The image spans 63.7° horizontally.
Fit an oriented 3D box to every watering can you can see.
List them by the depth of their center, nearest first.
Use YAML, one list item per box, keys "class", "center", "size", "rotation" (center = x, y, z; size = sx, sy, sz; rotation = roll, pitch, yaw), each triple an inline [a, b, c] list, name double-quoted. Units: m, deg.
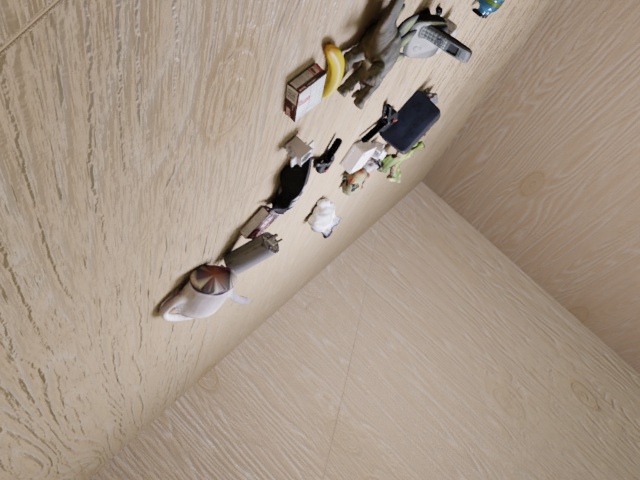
- class: "watering can"
  center: [-0.325, 0.166, 1.601]
  size: [0.349, 0.105, 0.220]
  rotation: [-8, 146, -46]

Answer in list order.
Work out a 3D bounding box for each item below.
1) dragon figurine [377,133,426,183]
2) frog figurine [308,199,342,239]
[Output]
- class: "dragon figurine"
  center: [0.334, -0.383, 2.204]
  size: [0.245, 0.123, 0.402]
  rotation: [-49, 154, -15]
- class: "frog figurine"
  center: [0.006, -0.106, 2.105]
  size: [0.138, 0.125, 0.156]
  rotation: [-37, 132, -7]
